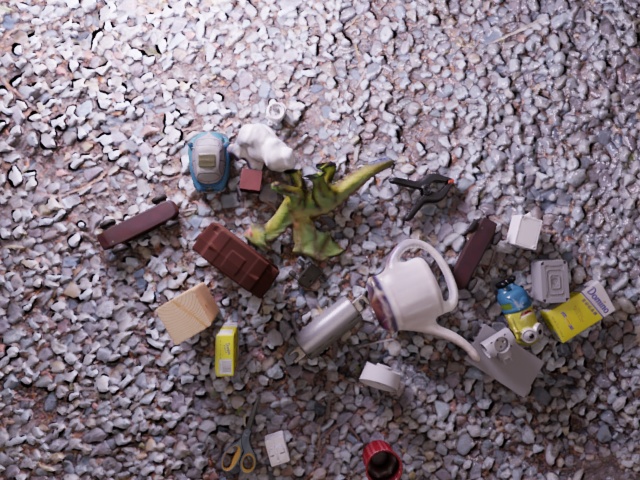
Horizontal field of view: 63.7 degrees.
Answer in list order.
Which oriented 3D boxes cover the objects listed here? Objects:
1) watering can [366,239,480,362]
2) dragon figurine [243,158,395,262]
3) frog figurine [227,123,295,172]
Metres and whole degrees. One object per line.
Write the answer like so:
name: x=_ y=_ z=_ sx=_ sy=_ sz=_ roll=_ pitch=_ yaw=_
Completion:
watering can: x=0.253 y=0.173 z=1.300 sx=0.225 sy=0.103 sz=0.350 roll=-21 pitch=81 yaw=-5
dragon figurine: x=0.004 y=-0.066 z=1.315 sx=0.410 sy=0.124 sz=0.240 roll=-9 pitch=106 yaw=-4
frog figurine: x=-0.125 y=-0.227 z=1.259 sx=0.135 sy=0.159 sz=0.125 roll=54 pitch=50 yaw=-34
